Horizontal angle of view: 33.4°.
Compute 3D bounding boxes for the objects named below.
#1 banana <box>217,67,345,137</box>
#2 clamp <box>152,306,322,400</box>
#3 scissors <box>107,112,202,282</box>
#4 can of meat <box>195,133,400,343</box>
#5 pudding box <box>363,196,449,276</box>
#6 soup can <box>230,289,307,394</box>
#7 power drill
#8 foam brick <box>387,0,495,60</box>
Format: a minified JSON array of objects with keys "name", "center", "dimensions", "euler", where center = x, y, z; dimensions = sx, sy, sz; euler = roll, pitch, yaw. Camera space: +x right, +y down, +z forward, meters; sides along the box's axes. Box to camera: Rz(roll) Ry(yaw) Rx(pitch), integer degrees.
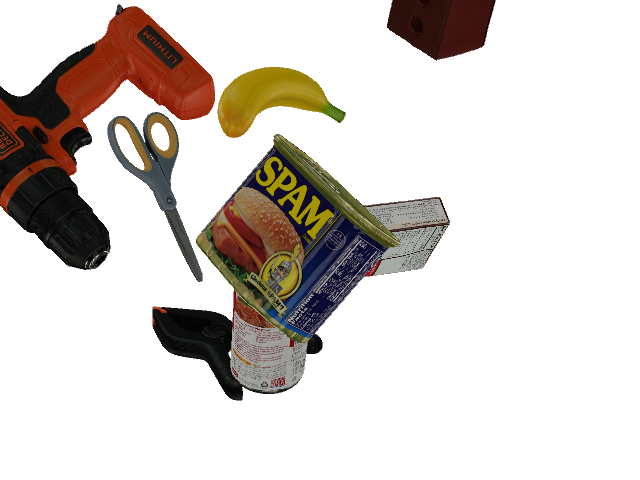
[{"name":"banana","center":[-0.045,-0.131,0.981],"dimensions":[0.070,0.037,0.197],"euler":[36,27,20]},{"name":"clamp","center":[-0.125,0.124,1.261],"dimensions":[0.210,0.036,0.164],"euler":[15,23,25]},{"name":"scissors","center":[-0.165,-0.060,1.200],"dimensions":[0.016,0.201,0.096],"euler":[-19,20,45]},{"name":"can of meat","center":[-0.017,-0.001,0.642],"dimensions":[0.102,0.084,0.057],"euler":[46,9,38]},{"name":"pudding box","center":[0.066,-0.001,1.097],"dimensions":[0.113,0.039,0.090],"euler":[-9,-31,-22]},{"name":"soup can","center":[-0.044,0.075,0.933],"dimensions":[0.068,0.102,0.068],"euler":[4,35,-3]},{"name":"power drill","center":[-0.173,-0.085,0.814],"dimensions":[0.187,0.184,0.057],"euler":[-38,-15,-27]},{"name":"foam brick","center":[0.086,-0.172,0.729],"dimensions":[0.051,0.078,0.053],"euler":[-25,51,-35]}]
